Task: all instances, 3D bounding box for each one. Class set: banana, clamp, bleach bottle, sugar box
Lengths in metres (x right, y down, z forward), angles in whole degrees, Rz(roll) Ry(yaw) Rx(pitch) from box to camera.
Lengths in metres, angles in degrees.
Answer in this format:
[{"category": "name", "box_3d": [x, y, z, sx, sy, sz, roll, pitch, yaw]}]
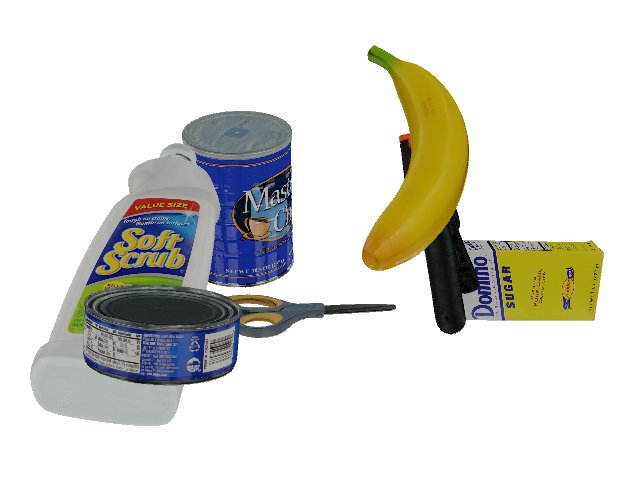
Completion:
[{"category": "banana", "box_3d": [0.062, -0.052, 0.691, 0.069, 0.197, 0.037, 3, -43, 0]}, {"category": "clamp", "box_3d": [0.101, -0.006, 0.915, 0.039, 0.171, 0.120, -17, 20, 14]}, {"category": "bleach bottle", "box_3d": [-0.133, 0.016, 0.792, 0.102, 0.068, 0.250, 9, 44, -3]}, {"category": "sugar box", "box_3d": [0.245, 0.049, 1.286, 0.176, 0.093, 0.048, -1, 20, -8]}]

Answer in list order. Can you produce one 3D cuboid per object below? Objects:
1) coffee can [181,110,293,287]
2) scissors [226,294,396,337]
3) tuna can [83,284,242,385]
[{"category": "coffee can", "box_3d": [-0.078, -0.041, 1.025, 0.103, 0.140, 0.103, 0, 29, 0]}, {"category": "scissors", "box_3d": [-0.013, 0.086, 1.194, 0.201, 0.016, 0.096, 4, 22, -1]}, {"category": "tuna can", "box_3d": [-0.087, 0.051, 0.587, 0.086, 0.034, 0.086, 5, 11, -1]}]
